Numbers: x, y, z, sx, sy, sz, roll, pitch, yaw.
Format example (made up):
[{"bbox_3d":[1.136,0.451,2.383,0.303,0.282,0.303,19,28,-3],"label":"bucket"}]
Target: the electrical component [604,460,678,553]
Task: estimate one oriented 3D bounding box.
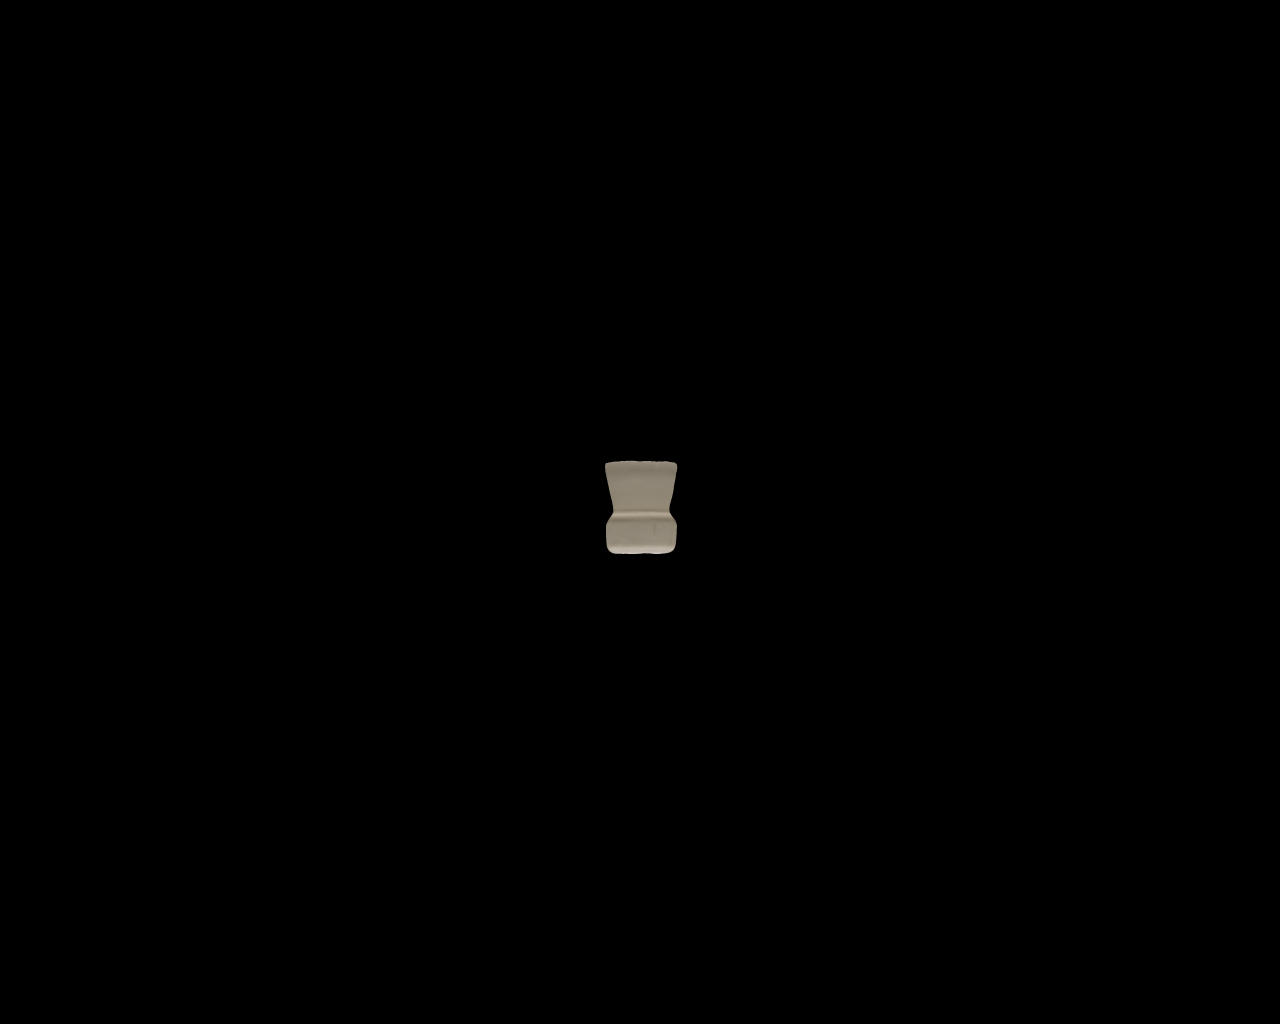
[{"bbox_3d":[0.001,-0.003,0.650,0.045,0.055,0.045,0,-2,0],"label":"electrical component"}]
